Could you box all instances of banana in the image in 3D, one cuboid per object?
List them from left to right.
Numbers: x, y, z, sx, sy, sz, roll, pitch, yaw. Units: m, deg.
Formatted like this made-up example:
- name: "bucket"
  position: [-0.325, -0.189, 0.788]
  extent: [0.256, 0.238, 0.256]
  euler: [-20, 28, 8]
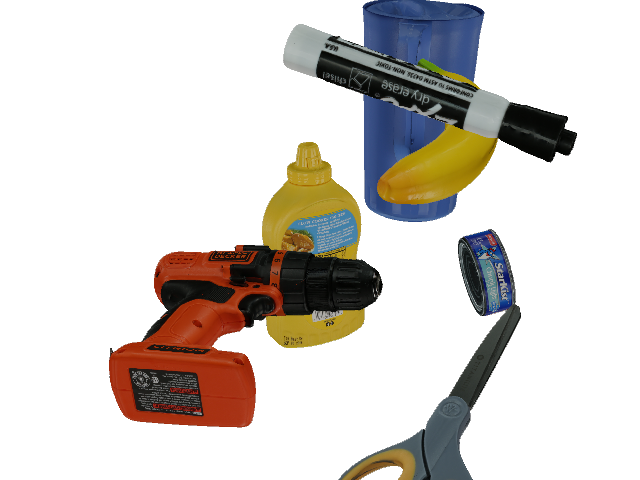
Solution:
- name: "banana"
  position: [0.087, -0.069, 0.735]
  extent: [0.069, 0.037, 0.197]
  euler: [10, 32, 7]

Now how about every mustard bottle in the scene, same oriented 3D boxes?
- name: "mustard bottle"
  position: [-0.008, 0.002, 1.003]
  extent: [0.096, 0.192, 0.058]
  euler: [-13, 24, -23]

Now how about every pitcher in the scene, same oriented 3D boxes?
- name: "pitcher"
  position: [0.106, -0.145, 1.205]
  extent: [0.149, 0.243, 0.145]
  euler: [-12, 26, -31]

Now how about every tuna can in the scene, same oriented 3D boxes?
- name: "tuna can"
  position: [0.169, 0.033, 1.095]
  extent: [0.033, 0.086, 0.086]
  euler: [-14, 1, -4]

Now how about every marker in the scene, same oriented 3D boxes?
- name: "marker"
  position: [0.043, -0.059, 0.426]
  extent: [0.121, 0.020, 0.020]
  euler: [22, 5, 13]

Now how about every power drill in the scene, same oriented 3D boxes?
- name: "power drill"
  position: [-0.058, 0.063, 0.786]
  extent: [0.185, 0.057, 0.187]
  euler: [-1, 24, 16]

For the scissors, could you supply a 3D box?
- name: "scissors"
  position: [0.084, 0.111, 0.595]
  extent: [0.201, 0.016, 0.096]
  euler: [-38, 45, -27]
